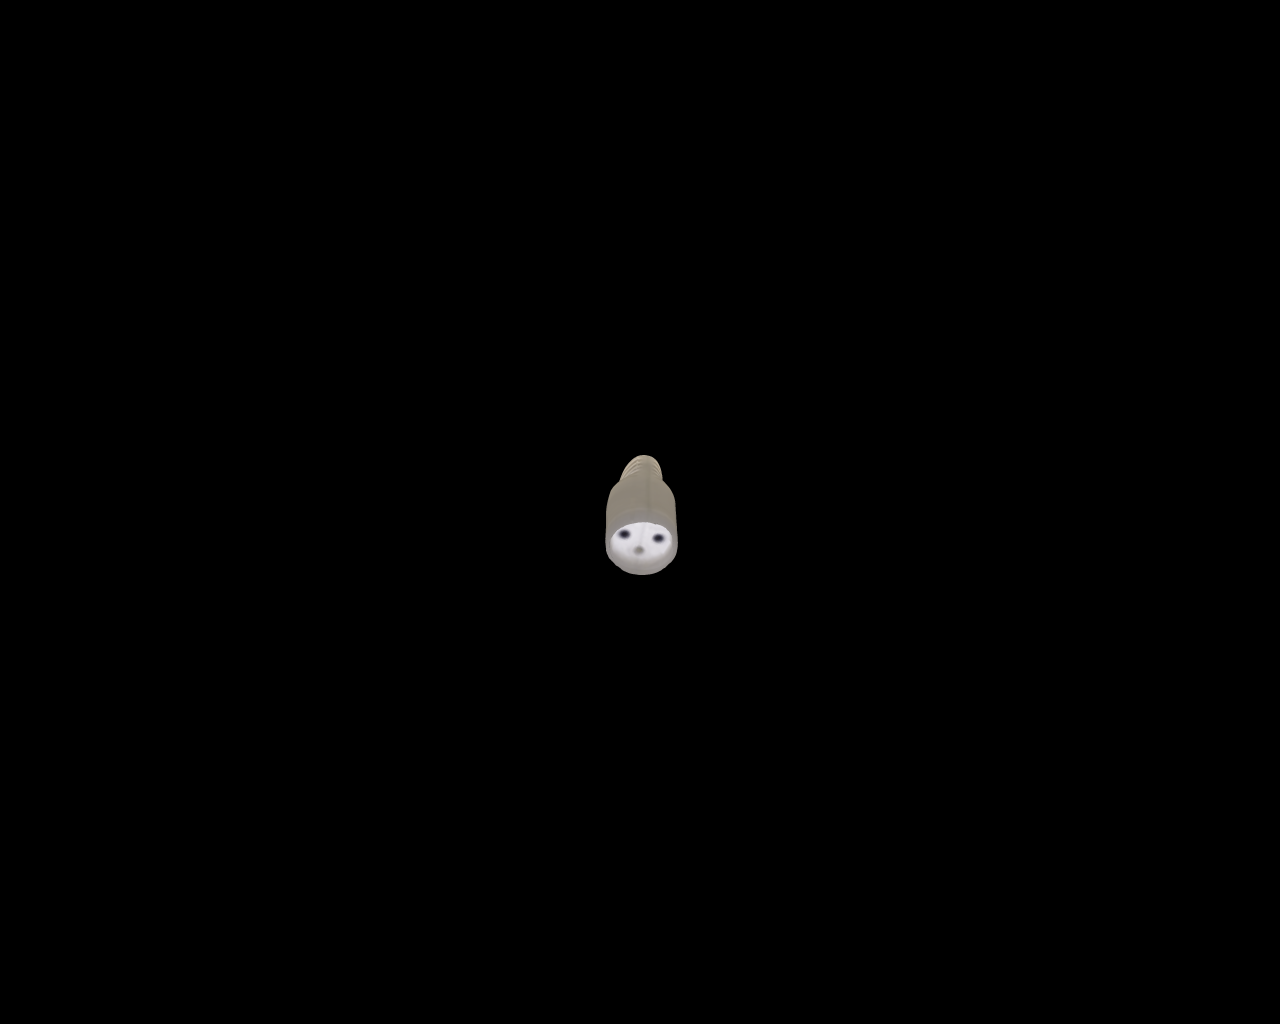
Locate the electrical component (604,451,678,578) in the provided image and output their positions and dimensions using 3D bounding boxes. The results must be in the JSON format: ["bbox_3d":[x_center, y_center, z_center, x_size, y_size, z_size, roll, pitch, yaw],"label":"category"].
[{"bbox_3d":[0.001,-0.003,0.650,0.043,0.043,0.081,0,37,0],"label":"electrical component"}]
